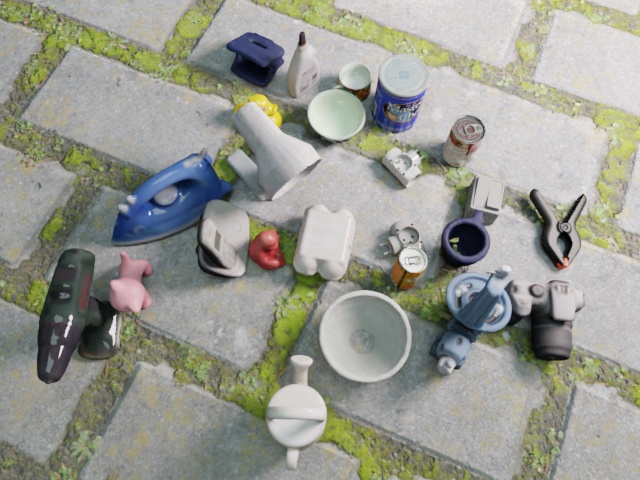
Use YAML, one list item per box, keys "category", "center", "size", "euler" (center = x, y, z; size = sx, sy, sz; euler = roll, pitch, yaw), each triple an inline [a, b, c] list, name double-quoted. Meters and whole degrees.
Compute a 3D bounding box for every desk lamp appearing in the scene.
- category: "desk lamp"
  center: [-0.098, -0.156, 1.098]
  size: [0.118, 0.213, 0.203]
  euler: [-39, 75, -15]

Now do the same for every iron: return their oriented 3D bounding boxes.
- category: "iron"
  center: [-0.304, -0.084, 1.102]
  size: [0.258, 0.141, 0.118]
  euler: [-34, 73, -14]

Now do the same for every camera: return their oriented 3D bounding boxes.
- category: "camera"
  center: [0.413, 0.147, 1.056]
  size: [0.143, 0.101, 0.137]
  euler: [7, 69, 1]

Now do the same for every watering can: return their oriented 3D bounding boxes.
- category: "watering can"
  center: [-0.040, 0.281, 0.939]
  size: [0.101, 0.194, 0.173]
  euler: [-16, 70, -7]

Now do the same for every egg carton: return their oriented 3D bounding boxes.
- category: "egg carton"
  center: [0.010, 0.004, 1.116]
  size: [0.107, 0.069, 0.150]
  euler: [10, 69, 2]

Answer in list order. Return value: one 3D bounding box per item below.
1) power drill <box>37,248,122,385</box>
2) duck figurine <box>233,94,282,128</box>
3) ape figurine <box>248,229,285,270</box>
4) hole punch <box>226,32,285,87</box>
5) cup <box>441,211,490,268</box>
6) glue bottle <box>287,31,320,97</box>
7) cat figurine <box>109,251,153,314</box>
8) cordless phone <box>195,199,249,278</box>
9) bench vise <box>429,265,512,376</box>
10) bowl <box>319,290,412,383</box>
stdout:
- category: "power drill"
  center: [-0.408, 0.141, 0.975]
  size: [0.075, 0.208, 0.229]
  euler: [-2, 69, -2]
- category: "duck figurine"
  center: [-0.134, -0.275, 1.211]
  size: [0.104, 0.086, 0.077]
  euler: [13, 69, 4]
- category: "ape figurine"
  center: [-0.101, 0.012, 1.097]
  size: [0.076, 0.092, 0.078]
  euler: [15, 69, 4]
- category: "hole punch"
  center: [-0.141, -0.413, 1.262]
  size: [0.108, 0.091, 0.101]
  euler: [28, 71, 9]
- category: "cup"
  center: [0.277, 0.004, 1.110]
  size: [0.091, 0.095, 0.118]
  euler: [27, 70, 9]
- category: "glue bottle"
  center: [-0.035, -0.377, 1.207]
  size: [0.078, 0.173, 0.037]
  euler: [-39, 74, -15]
- category: "cat figurine"
  center: [-0.352, 0.082, 1.048]
  size: [0.067, 0.118, 0.128]
  euler: [-8, 69, -4]
- category: "cordless phone"
  center: [-0.185, -0.018, 1.056]
  size: [0.094, 0.185, 0.147]
  euler: [0, 69, -1]
- category: "bench vise"
  center: [0.275, 0.137, 0.991]
  size: [0.121, 0.220, 0.207]
  euler: [12, 69, 3]
- category: "bowl"
  center: [0.080, 0.181, 1.046]
  size: [0.167, 0.075, 0.167]
  euler: [1, 69, -1]
